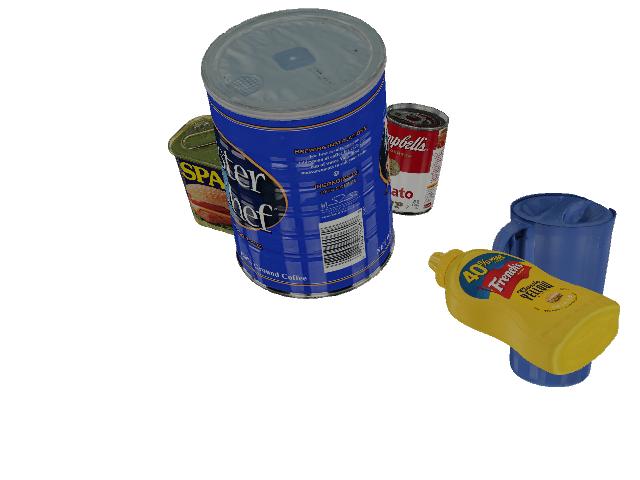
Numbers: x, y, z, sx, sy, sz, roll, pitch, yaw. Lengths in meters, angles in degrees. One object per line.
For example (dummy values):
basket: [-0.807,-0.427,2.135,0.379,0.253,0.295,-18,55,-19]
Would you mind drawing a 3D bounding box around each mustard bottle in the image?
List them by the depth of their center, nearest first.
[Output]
mustard bottle: [0.175,0.054,0.997,0.096,0.058,0.192,-28,38,-31]

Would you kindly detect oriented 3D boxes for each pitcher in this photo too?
pitcher: [0.302,0.068,1.406,0.149,0.243,0.145,5,21,13]

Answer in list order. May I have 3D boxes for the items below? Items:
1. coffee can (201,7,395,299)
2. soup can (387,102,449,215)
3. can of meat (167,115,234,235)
coffee can: [-0.009,-0.050,0.633,0.103,0.140,0.103,-4,42,3]
soup can: [0.094,-0.086,1.132,0.068,0.102,0.068,6,28,-3]
can of meat: [-0.073,-0.051,0.916,0.102,0.084,0.057,17,49,29]
